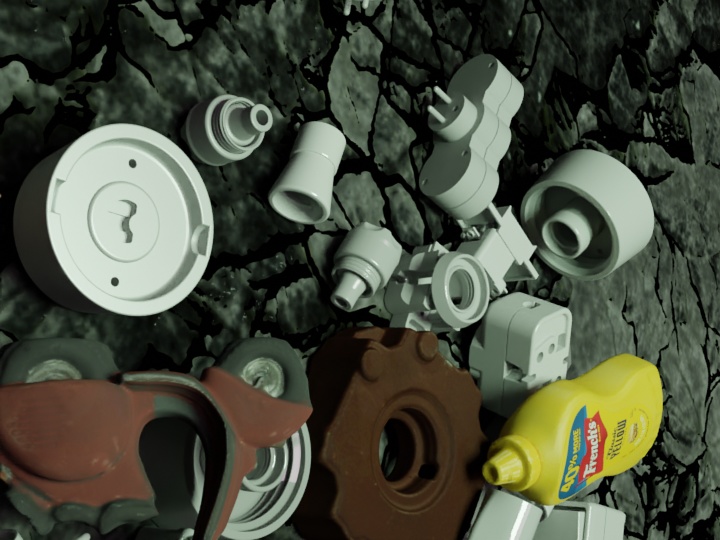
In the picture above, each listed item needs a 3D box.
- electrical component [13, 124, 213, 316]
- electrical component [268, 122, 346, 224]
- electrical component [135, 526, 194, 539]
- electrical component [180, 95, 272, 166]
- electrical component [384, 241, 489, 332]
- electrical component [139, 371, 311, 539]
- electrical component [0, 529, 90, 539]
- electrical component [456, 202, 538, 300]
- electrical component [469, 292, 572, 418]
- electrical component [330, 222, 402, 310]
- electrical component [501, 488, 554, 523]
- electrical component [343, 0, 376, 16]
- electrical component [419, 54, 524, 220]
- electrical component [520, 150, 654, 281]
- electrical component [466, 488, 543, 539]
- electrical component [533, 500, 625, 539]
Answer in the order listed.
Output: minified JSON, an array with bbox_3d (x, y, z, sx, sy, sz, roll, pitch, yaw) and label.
[{"bbox_3d":[-0.146,-0.025,0.620,0.108,0.060,0.108,8,79,-44],"label":"electrical component"},{"bbox_3d":[-0.034,-0.070,0.750,0.044,0.044,0.065,39,54,-34],"label":"electrical component"},{"bbox_3d":[-0.099,0.222,0.635,0.109,0.056,0.108,42,58,-32],"label":"electrical component"},{"bbox_3d":[-0.082,-0.091,0.690,0.043,0.062,0.043,7,79,-43],"label":"electrical component"},{"bbox_3d":[0.061,0.016,0.818,0.058,0.057,0.078,37,60,-35],"label":"electrical component"},{"bbox_3d":[-0.079,0.116,0.666,0.108,0.060,0.108,7,79,-43],"label":"electrical component"},{"bbox_3d":[-0.173,0.173,0.579,0.079,0.043,0.077,-34,108,-41],"label":"electrical component"},{"bbox_3d":[0.104,-0.013,0.875,0.081,0.042,0.063,53,54,-25],"label":"electrical component"},{"bbox_3d":[0.128,0.070,0.863,0.054,0.059,0.095,-19,119,-43],"label":"electrical component"},{"bbox_3d":[0.000,0.000,0.771,0.043,0.043,0.062,49,55,-29],"label":"electrical component"},{"bbox_3d":[0.154,0.167,0.898,0.081,0.043,0.043,-49,117,-37],"label":"electrical component"},{"bbox_3d":[0.003,-0.222,0.780,0.043,0.077,0.079,24,69,-40],"label":"electrical component"},{"bbox_3d":[0.079,-0.116,0.858,0.074,0.052,0.138,37,60,-35],"label":"electrical component"},{"bbox_3d":[0.188,-0.041,0.919,0.060,0.108,0.108,-38,111,-34],"label":"electrical component"},{"bbox_3d":[0.100,0.207,0.793,0.079,0.043,0.077,70,42,-71],"label":"electrical component"},{"bbox_3d":[0.175,0.242,0.896,0.061,0.062,0.096,24,68,-40],"label":"electrical component"}]
